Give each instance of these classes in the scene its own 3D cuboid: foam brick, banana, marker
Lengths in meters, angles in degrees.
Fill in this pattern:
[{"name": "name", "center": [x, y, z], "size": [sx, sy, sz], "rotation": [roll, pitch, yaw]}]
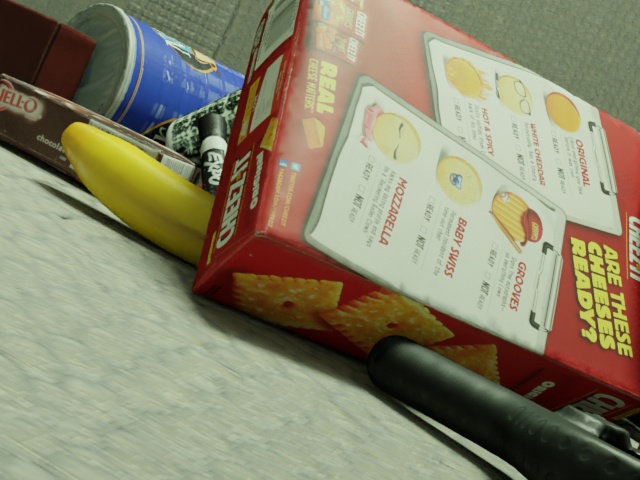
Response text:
[{"name": "foam brick", "center": [-0.194, -0.113, 0.704], "size": [0.053, 0.078, 0.051], "rotation": [28, 7, 17]}, {"name": "banana", "center": [-0.043, -0.005, 0.542], "size": [0.197, 0.037, 0.069], "rotation": [21, 24, -10]}, {"name": "marker", "center": [-0.061, -0.036, 0.626], "size": [0.020, 0.020, 0.121], "rotation": [24, 33, -27]}]

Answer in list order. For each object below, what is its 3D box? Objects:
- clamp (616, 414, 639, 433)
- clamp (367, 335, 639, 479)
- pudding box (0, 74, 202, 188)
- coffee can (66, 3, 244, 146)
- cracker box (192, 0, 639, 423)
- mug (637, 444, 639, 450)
[{"name": "clamp", "center": [0.206, 0.108, 0.712], "size": [0.164, 0.036, 0.210], "rotation": [27, 8, 6]}, {"name": "clamp", "center": [0.103, 0.085, 0.412], "size": [0.120, 0.039, 0.172], "rotation": [17, 6, -31]}, {"name": "pudding box", "center": [-0.132, -0.055, 0.638], "size": [0.113, 0.039, 0.090], "rotation": [28, 4, 13]}, {"name": "coffee can", "center": [-0.120, -0.097, 0.781], "size": [0.140, 0.103, 0.103], "rotation": [21, 7, -46]}, {"name": "cracker box", "center": [0.059, -0.016, 0.515], "size": [0.213, 0.164, 0.072], "rotation": [24, -35, -22]}, {"name": "mug", "center": [0.181, 0.096, 0.443], "size": [0.093, 0.081, 0.117], "rotation": [26, 4, -5]}]
